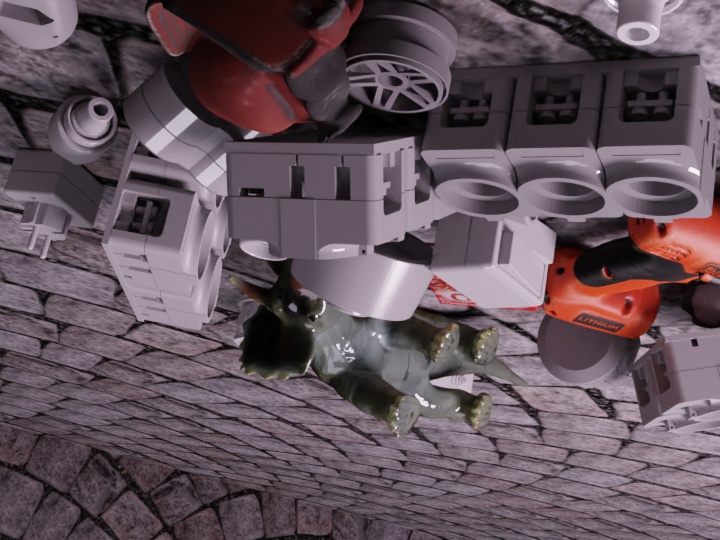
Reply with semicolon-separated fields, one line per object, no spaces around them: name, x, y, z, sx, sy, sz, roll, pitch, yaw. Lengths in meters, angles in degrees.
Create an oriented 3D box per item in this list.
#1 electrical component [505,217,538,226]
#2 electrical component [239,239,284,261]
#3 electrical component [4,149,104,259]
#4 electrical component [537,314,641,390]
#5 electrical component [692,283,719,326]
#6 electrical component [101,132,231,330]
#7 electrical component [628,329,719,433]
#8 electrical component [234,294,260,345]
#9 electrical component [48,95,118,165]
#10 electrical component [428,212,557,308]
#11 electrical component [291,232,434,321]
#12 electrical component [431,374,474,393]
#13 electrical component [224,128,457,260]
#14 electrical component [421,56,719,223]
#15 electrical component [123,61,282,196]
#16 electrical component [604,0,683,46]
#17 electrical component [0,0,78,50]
electrical component;0.085;-0.055;0.713;0.065;0.044;0.044;8;162;23
electrical component;-0.071;-0.036;0.845;0.040;0.046;0.040;10;161;3
electrical component;-0.250;-0.048;0.865;0.047;0.076;0.065;5;160;18
electrical component;0.198;0.063;0.926;0.080;0.080;0.051;-2;162;35
electrical component;0.290;0.023;0.828;0.035;0.035;0.061;26;154;-37
electrical component;-0.135;-0.031;0.803;0.060;0.105;0.186;11;161;0
electrical component;0.323;0.083;0.851;0.186;0.060;0.105;-7;162;-4
electrical component;-0.089;0.057;1.115;0.080;0.051;0.080;10;161;3
electrical component;-0.186;-0.099;0.734;0.043;0.043;0.062;20;158;-25
electrical component;0.104;-0.012;0.791;0.061;0.061;0.096;-4;156;37
electrical component;0.000;0.000;0.808;0.108;0.060;0.108;20;-165;-6
electrical component;0.070;0.118;1.207;0.100;0.048;0.100;25;155;-37
electrical component;-0.005;-0.049;0.638;0.089;0.061;0.150;4;-169;22
electrical component;0.121;-0.069;0.617;0.150;0.061;0.089;2;159;26
electrical component;-0.075;-0.089;0.688;0.074;0.052;0.138;-37;135;20
electrical component;0.120;-0.125;0.453;0.048;0.062;0.048;10;161;3
electrical component;-0.192;-0.158;0.566;0.079;0.043;0.077;13;161;-5
